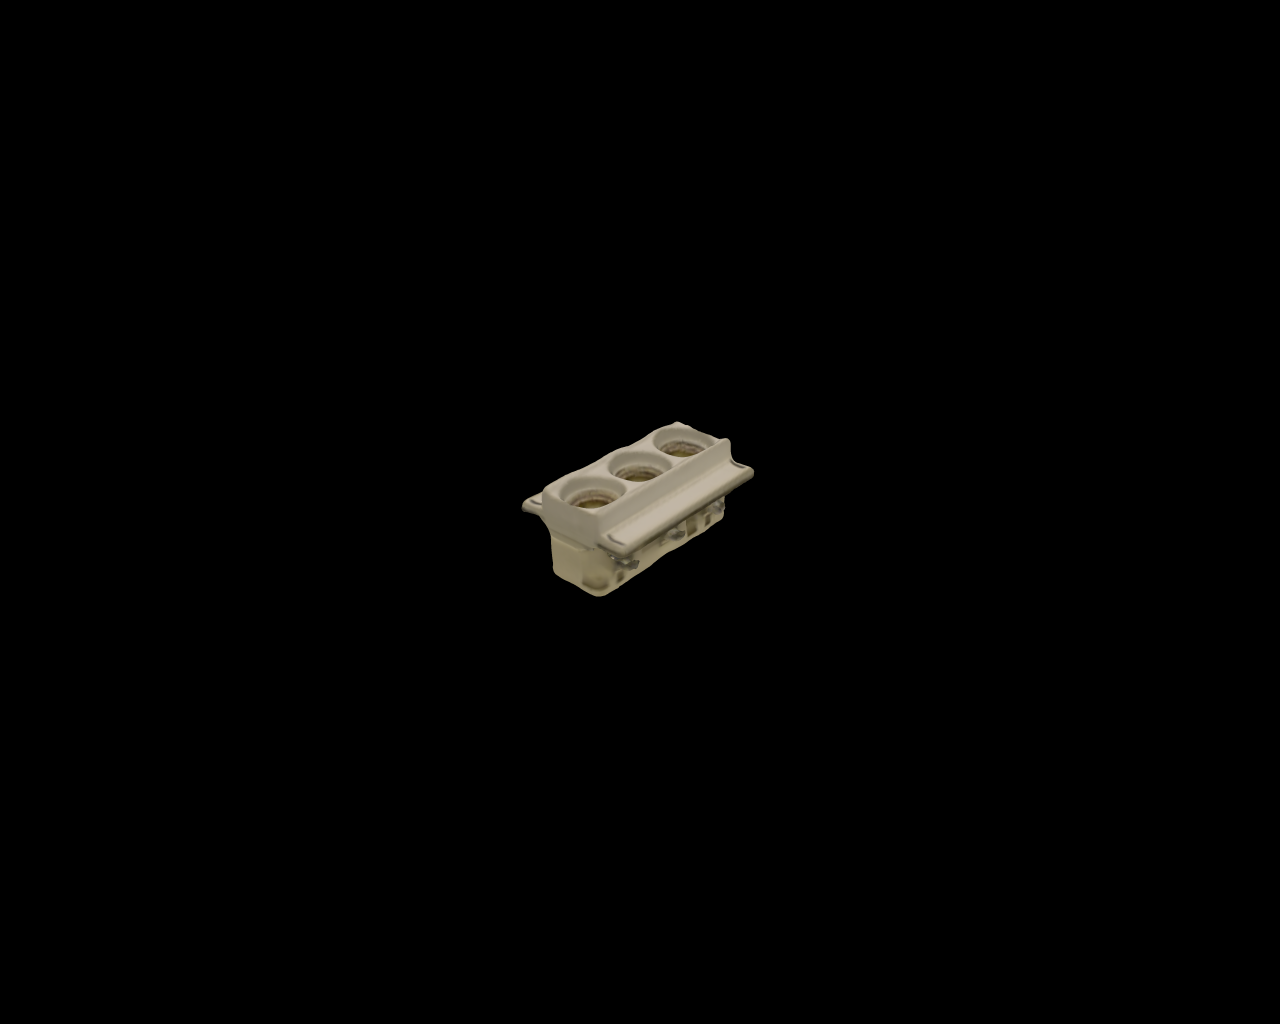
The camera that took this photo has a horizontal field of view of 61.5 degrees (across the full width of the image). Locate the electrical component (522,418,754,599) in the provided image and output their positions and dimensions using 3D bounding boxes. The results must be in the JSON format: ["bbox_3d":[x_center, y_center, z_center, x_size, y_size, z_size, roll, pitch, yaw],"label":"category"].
[{"bbox_3d":[0.001,-0.003,0.650,0.079,0.063,0.121,24,39,34],"label":"electrical component"}]
